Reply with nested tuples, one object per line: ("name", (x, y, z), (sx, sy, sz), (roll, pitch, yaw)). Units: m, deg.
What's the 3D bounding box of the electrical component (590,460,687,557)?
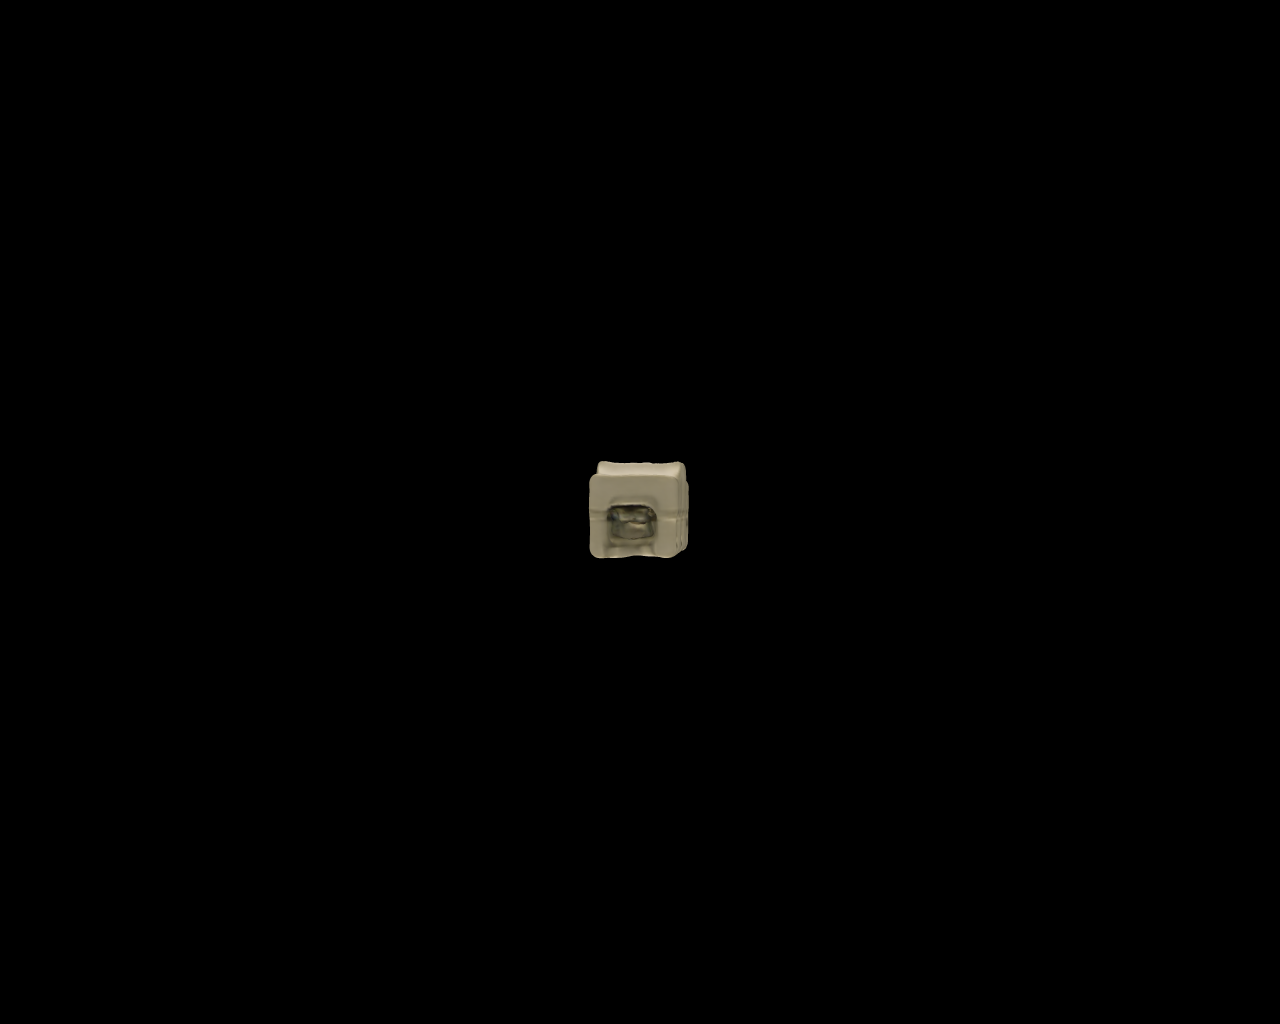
("electrical component", (0.001, -0.003, 0.650), (0.050, 0.055, 0.089), (0, 0, 8))
